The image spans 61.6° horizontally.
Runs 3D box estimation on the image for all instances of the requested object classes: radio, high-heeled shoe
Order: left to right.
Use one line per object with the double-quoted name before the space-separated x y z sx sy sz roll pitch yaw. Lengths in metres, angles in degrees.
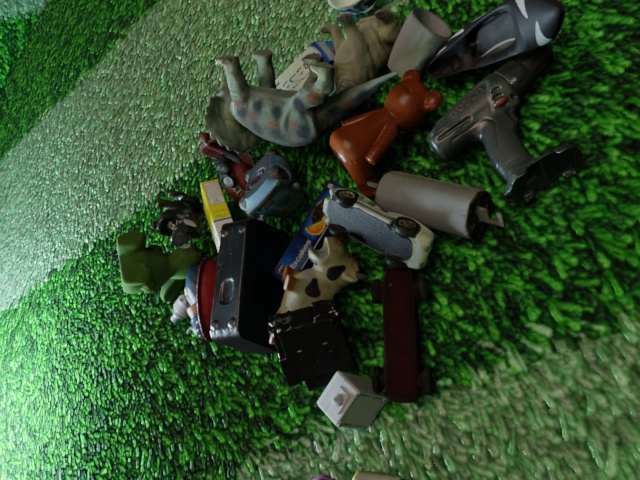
"radio" -0.122 0.081 0.969 0.073 0.131 0.229 -13 65 32
"high-heeled shoe" 0.250 -0.298 0.808 0.145 0.086 0.249 -27 10 2

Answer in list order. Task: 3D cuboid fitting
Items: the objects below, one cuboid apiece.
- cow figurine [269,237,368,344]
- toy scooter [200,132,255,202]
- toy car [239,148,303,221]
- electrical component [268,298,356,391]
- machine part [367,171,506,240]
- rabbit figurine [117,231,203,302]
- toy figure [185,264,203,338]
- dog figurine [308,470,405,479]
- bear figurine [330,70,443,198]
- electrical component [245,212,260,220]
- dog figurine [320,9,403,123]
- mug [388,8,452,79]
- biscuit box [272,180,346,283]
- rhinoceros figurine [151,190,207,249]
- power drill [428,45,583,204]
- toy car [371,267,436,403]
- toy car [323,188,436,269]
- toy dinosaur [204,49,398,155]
"cow figurine" -0.003 0.087 0.892 0.085 0.127 0.194 -127 53 -71
"toy scooter" -0.188 -0.159 1.116 0.075 0.135 0.184 -35 55 21
"toy car" -0.085 -0.096 1.029 0.109 0.103 0.162 -41 28 20
"electrical component" -0.009 0.169 0.845 0.115 0.134 0.058 -18 21 3
"machine part" 0.173 -0.056 0.832 0.244 0.079 0.079 19 84 40
"rabbit figurine" -0.333 0.065 1.142 0.159 0.170 0.121 104 151 -47
"toy figure" -0.239 0.125 1.090 0.064 0.057 0.154 -32 57 36
"dog figurine" 0.011 0.392 0.766 0.219 0.191 0.108 131 137 -58
"bear figurine" 0.116 -0.187 0.924 0.196 0.131 0.120 -35 53 -1
"electrical component" -0.138 -0.019 1.094 0.063 0.021 0.094 -52 49 9
"dog figurine" 0.094 -0.318 1.008 0.121 0.172 0.190 -144 42 -75
"mug" 0.169 -0.344 0.949 0.107 0.081 0.109 -52 10 40
"biscuit box" -0.002 -0.003 0.957 0.063 0.059 0.202 34 94 41
"rhinoceros figurine" -0.298 -0.042 1.149 0.190 0.112 0.073 -101 33 -67
"power drill" 0.287 -0.168 0.786 0.232 0.086 0.207 -34 58 12
"toy car" 0.123 0.140 0.806 0.089 0.053 0.202 -8 66 19
"toy car" 0.086 -0.020 0.848 0.202 0.056 0.073 29 125 31
"toy dinosaur" -0.062 -0.236 0.975 0.405 0.131 0.191 17 127 26
